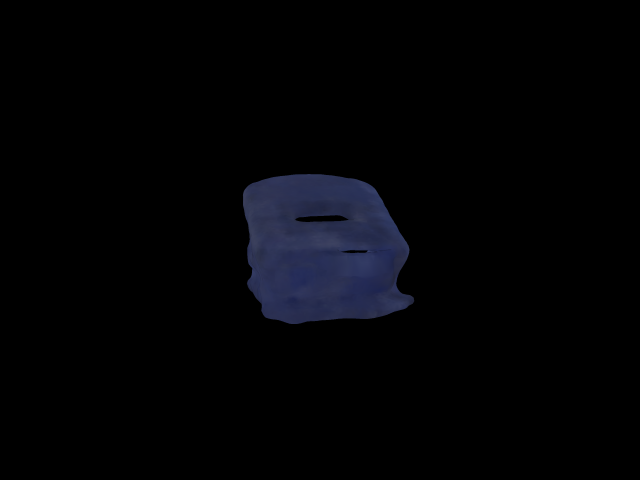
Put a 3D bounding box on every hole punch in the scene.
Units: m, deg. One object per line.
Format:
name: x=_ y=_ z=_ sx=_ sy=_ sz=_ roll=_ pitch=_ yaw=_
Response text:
hole punch: x=0.004 y=0.001 z=0.400 sx=0.109 sy=0.091 sz=0.101 roll=-3 pitch=10 yaw=-15
